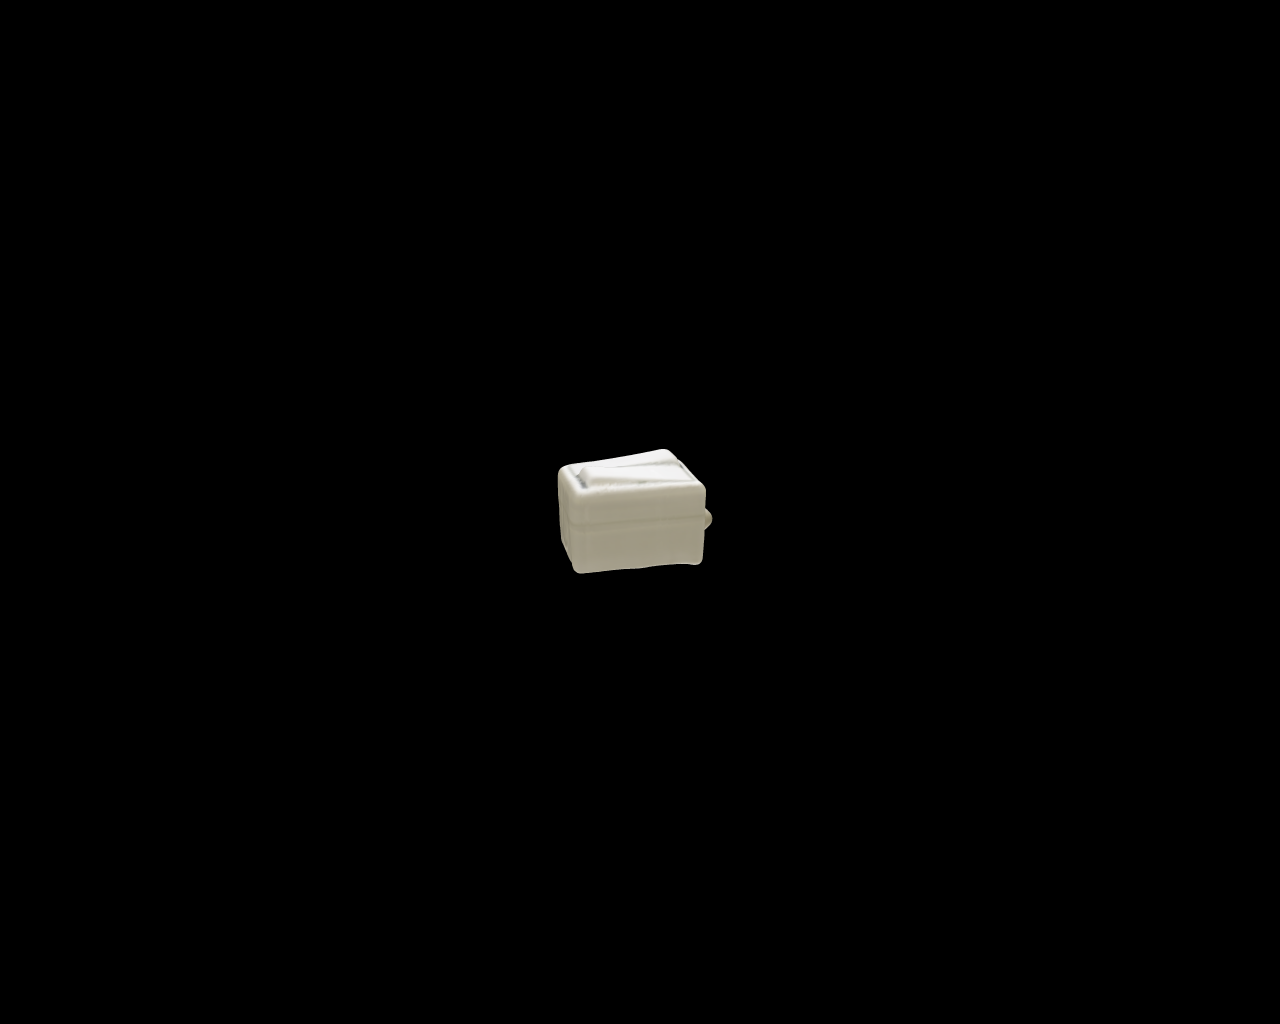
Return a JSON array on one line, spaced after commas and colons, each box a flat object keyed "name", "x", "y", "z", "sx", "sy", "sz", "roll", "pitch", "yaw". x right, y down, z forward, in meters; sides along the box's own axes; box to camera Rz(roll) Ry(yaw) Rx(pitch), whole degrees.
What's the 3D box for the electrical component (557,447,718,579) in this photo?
[{"name": "electrical component", "x": 0.001, "y": -0.003, "z": 0.650, "sx": 0.096, "sy": 0.061, "sz": 0.062, "roll": -4, "pitch": 20, "yaw": -12}]
